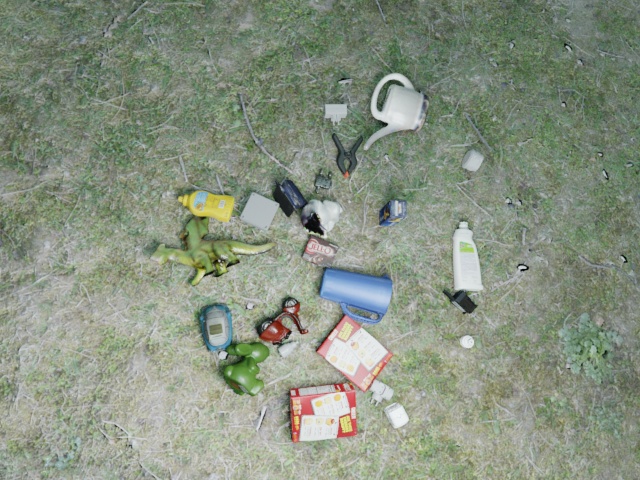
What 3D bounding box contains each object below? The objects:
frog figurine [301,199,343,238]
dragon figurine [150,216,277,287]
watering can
[{"bbox_3d":[0.006,-0.094,1.861,0.136,0.121,0.163,52,41,-18],"label":"frog figurine"},{"bbox_3d":[-0.381,0.010,1.792,0.413,0.120,0.245,-24,73,-20],"label":"dragon figurine"},{"bbox_3d":[0.294,-0.473,1.967,0.224,0.103,0.352,17,76,-3],"label":"watering can"}]
